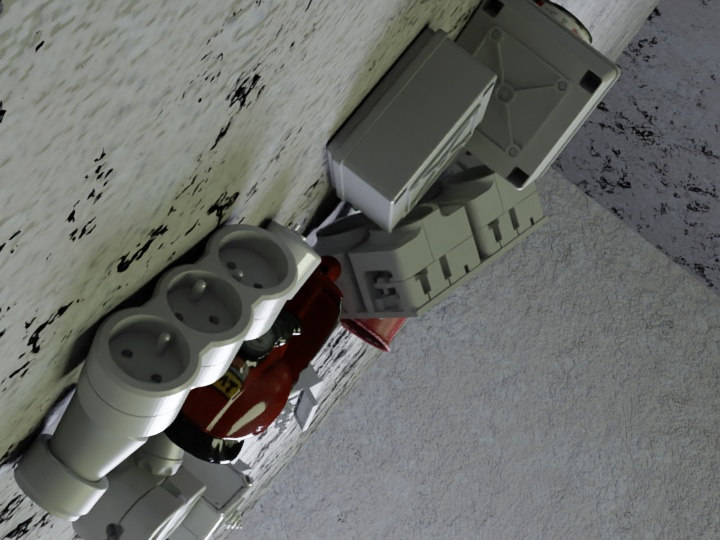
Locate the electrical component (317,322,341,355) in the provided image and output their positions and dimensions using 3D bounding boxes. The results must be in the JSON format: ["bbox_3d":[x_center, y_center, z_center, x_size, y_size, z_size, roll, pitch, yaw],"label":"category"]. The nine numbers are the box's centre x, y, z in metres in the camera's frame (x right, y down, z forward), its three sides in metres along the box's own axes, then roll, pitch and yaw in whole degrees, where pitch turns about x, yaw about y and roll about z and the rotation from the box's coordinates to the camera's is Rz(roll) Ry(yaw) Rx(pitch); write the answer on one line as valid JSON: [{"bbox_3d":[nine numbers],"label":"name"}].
[{"bbox_3d":[-0.047,0.045,0.950,0.076,0.047,0.066,-55,173,31],"label":"electrical component"}]

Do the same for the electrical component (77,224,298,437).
[{"bbox_3d":[-0.092,0.038,0.561,0.138,0.052,0.073,-45,171,-46],"label":"electrical component"}]

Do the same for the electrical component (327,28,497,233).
[{"bbox_3d":[0.033,-0.089,0.711,0.108,0.056,0.108,-51,174,-7],"label":"electrical component"}]

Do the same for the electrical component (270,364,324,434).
[{"bbox_3d":[-0.079,0.118,1.054,0.063,0.078,0.121,-26,166,-16],"label":"electrical component"}]

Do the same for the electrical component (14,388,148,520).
[{"bbox_3d":[-0.143,0.093,0.548,0.055,0.045,0.045,-51,174,0],"label":"electrical component"}]

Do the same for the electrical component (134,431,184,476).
[{"bbox_3d":[-0.137,0.112,0.762,0.035,0.035,0.061,2,106,-82],"label":"electrical component"}]

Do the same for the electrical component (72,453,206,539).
[{"bbox_3d":[-0.162,0.168,0.778,0.053,0.059,0.095,-53,174,14],"label":"electrical component"}]

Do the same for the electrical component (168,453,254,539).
[{"bbox_3d":[-0.136,0.181,0.864,0.061,0.096,0.062,-54,173,25],"label":"electrical component"}]

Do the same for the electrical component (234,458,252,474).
[{"bbox_3d":[-0.158,0.222,1.160,0.055,0.050,0.089,-51,173,-5],"label":"electrical component"}]

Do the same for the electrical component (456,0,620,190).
[{"bbox_3d":[0.116,-0.135,0.802,0.108,0.109,0.056,-55,170,29],"label":"electrical component"}]

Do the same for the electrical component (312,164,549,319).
[{"bbox_3d":[0.050,-0.029,0.845,0.105,0.060,0.186,-4,-159,43],"label":"electrical component"}]

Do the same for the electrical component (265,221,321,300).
[{"bbox_3d":[-0.059,0.006,0.669,0.078,0.040,0.040,-52,174,1],"label":"electrical component"}]

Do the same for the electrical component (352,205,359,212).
[{"bbox_3d":[0.025,-0.072,0.809,0.079,0.043,0.077,-42,177,1],"label":"electrical component"}]

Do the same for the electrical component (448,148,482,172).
[{"bbox_3d":[0.091,-0.094,1.085,0.186,0.060,0.105,-44,171,-48],"label":"electrical component"}]
